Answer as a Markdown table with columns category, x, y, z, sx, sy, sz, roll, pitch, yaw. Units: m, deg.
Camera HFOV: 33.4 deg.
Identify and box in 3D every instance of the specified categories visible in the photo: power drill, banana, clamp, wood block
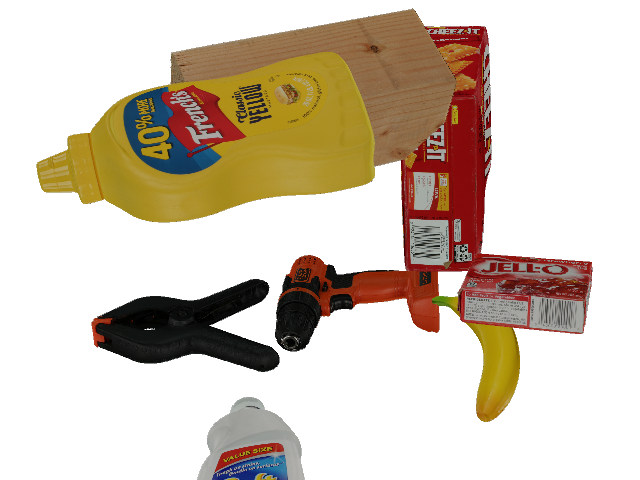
| category | x | y | z | sx | sy | sz | roll | pitch | yaw |
| --- | --- | --- | --- | --- | --- | --- | --- | --- | --- |
| power drill | 0.044 | 0.071 | 1.236 | 0.188 | 0.057 | 0.184 | 0 | 27 | 7 |
| banana | 0.174 | 0.114 | 1.117 | 0.069 | 0.037 | 0.198 | -24 | 33 | 5 |
| clamp | -0.120 | 0.074 | 0.984 | 0.171 | 0.039 | 0.120 | 4 | 28 | -1 |
| wood block | -0.009 | -0.109 | 0.856 | 0.205 | 0.091 | 0.090 | -14 | -32 | -17 |

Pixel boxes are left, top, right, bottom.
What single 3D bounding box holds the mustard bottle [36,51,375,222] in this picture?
| category | x | y | z | sx | sy | sz | roll | pitch | yaw |
| --- | --- | --- | --- | --- | --- | --- | --- | --- | --- |
| mustard bottle | -0.070 | -0.056 | 0.630 | 0.191 | 0.096 | 0.058 | -12 | -40 | -7 |

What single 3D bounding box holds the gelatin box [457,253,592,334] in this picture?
| category | x | y | z | sx | sy | sz | roll | pitch | yaw |
| --- | --- | --- | --- | --- | --- | --- | --- | --- | --- |
| gelatin box | 0.149 | 0.036 | 0.774 | 0.089 | 0.030 | 0.073 | 5 | 21 | 16 |

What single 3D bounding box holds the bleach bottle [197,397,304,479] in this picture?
| category | x | y | z | sx | sy | sz | roll | pitch | yaw |
| --- | --- | --- | --- | --- | --- | --- | --- | --- | --- |
| bleach bottle | -0.060 | 0.204 | 0.804 | 0.102 | 0.068 | 0.251 | -4 | 28 | -3 |

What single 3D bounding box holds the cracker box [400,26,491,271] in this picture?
| category | x | y | z | sx | sy | sz | roll | pitch | yaw |
| --- | --- | --- | --- | --- | --- | --- | --- | --- | --- |
| cracker box | 0.120 | -0.091 | 0.987 | 0.072 | 0.164 | 0.213 | 1 | 27 | 11 |
